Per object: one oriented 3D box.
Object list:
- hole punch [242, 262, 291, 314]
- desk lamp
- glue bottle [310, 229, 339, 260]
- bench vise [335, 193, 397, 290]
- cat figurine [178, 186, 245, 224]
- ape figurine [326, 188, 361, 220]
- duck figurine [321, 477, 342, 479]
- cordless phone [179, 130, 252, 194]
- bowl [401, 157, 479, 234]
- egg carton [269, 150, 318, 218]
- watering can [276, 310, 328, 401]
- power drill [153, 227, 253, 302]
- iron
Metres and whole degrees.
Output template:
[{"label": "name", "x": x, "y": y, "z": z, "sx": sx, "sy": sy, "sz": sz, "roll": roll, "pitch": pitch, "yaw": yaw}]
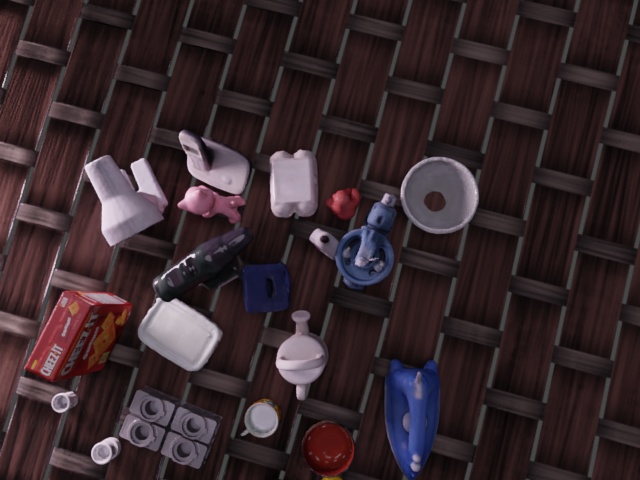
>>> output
[{"label": "hole punch", "x": -0.113, "y": 0.102, "z": 1.234, "sx": 0.101, "sy": 0.091, "sz": 0.109, "roll": -7, "pitch": 84, "yaw": 2}, {"label": "desk lamp", "x": -0.405, "y": -0.086, "z": 1.205, "sx": 0.118, "sy": 0.213, "sz": 0.203, "roll": -27, "pitch": 83, "yaw": 0}, {"label": "glue bottle", "x": 0.011, "y": 0.004, "z": 1.198, "sx": 0.078, "sy": 0.173, "sz": 0.037, "roll": 36, "pitch": 87, "yaw": 6}, {"label": "bench vise", "x": 0.095, "y": -0.003, "z": 1.171, "sx": 0.121, "sy": 0.220, "sz": 0.207, "roll": 5, "pitch": 84, "yaw": 3}, {"label": "cat figurine", "x": -0.236, "y": -0.082, "z": 1.246, "sx": 0.127, "sy": 0.118, "sz": 0.067, "roll": 8, "pitch": 84, "yaw": 4}, {"label": "ape figurine", "x": 0.050, "y": -0.084, "z": 1.246, "sx": 0.077, "sy": 0.092, "sz": 0.076, "roll": -2, "pitch": 84, "yaw": 3}, {"label": "duck figurine", "x": 0.015, "y": 0.548, "z": 1.184, "sx": 0.077, "sy": 0.086, "sz": 0.105, "roll": 24, "pitch": 85, "yaw": 5}, {"label": "cordless phone", "x": -0.224, "y": -0.172, "z": 1.221, "sx": 0.147, "sy": 0.185, "sz": 0.094, "roll": 21, "pitch": 85, "yaw": 5}, {"label": "bowl", "x": 0.256, "y": -0.092, "z": 1.247, "sx": 0.167, "sy": 0.075, "sz": 0.167, "roll": 0, "pitch": 84, "yaw": 3}, {"label": "egg carton", "x": -0.057, "y": -0.124, "z": 1.267, "sx": 0.107, "sy": 0.069, "sz": 0.150, "roll": -4, "pitch": 84, "yaw": 2}, {"label": "watering can", "x": -0.040, "y": 0.235, "z": 1.165, "sx": 0.101, "sy": 0.194, "sz": 0.173, "roll": -22, "pitch": 83, "yaw": 0}, {"label": "power drill", "x": -0.224, "y": 0.050, "z": 1.186, "sx": 0.229, "sy": 0.208, "sz": 0.075, "roll": -32, "pitch": 83, "yaw": -1}, {"label": "iron", "x": 0.193, "y": 0.378, "z": 1.166, "sx": 0.118, "sy": 0.141, "sz": 0.258, "roll": 0, "pitch": 84, "yaw": 3}]
